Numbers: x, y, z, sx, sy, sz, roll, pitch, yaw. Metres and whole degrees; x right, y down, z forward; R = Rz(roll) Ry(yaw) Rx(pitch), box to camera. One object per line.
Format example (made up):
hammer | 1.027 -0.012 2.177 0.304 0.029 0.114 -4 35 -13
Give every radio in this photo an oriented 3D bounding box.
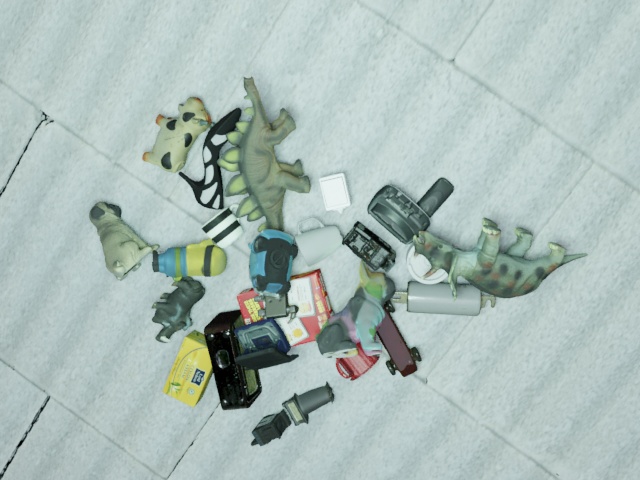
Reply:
radio | -0.216 0.300 1.346 0.073 0.131 0.229 -11 96 11

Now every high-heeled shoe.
high-heeled shoe | -0.230 -0.187 1.301 0.145 0.086 0.248 37 105 -26

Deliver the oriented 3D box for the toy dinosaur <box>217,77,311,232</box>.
toy dinosaur | -0.129 -0.143 1.266 0.199 0.105 0.470 -15 114 -6

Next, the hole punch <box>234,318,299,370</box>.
hole punch | -0.136 0.252 1.279 0.142 0.115 0.092 -20 57 11

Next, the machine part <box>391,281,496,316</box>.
machine part | 0.293 0.139 1.281 0.243 0.079 0.079 2 98 9

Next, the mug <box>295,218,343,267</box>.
mug | -0.003 -0.004 1.308 0.107 0.081 0.109 -23 87 -1

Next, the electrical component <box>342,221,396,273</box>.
electrical component | 0.120 0.019 1.270 0.134 0.115 0.058 39 103 3

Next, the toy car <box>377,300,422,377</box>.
toy car | 0.174 0.239 1.323 0.089 0.053 0.202 -30 88 0

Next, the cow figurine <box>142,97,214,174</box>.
cow figurine | -0.338 -0.256 1.314 0.127 0.085 0.194 27 98 10

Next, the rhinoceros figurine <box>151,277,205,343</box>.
rhinoceros figurine | -0.370 0.179 1.387 0.112 0.073 0.190 35 99 -8

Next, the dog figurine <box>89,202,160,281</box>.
dog figurine | -0.519 -0.005 1.333 0.121 0.172 0.190 -44 97 0

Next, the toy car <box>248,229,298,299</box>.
toy car | -0.122 0.060 1.275 0.109 0.103 0.161 12 76 -31

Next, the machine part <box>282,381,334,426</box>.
machine part | -0.025 0.420 1.384 0.139 0.039 0.084 -33 84 13

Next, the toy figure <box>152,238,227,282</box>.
toy figure | -0.323 0.057 1.333 0.180 0.082 0.089 -4 53 -17

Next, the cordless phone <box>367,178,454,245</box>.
cordless phone | 0.217 -0.095 1.270 0.146 0.089 0.184 42 90 1

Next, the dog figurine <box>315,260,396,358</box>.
dog figurine | 0.084 0.161 1.263 0.192 0.108 0.219 -5 66 10

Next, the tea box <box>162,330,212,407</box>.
tea box | -0.329 0.333 1.399 0.098 0.068 0.169 23 99 5

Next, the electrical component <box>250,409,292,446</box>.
electrical component | -0.138 0.490 1.389 0.119 0.075 0.047 -29 94 32

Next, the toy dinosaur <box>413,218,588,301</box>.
toy dinosaur | 0.412 0.066 1.209 0.405 0.131 0.192 16 109 -13

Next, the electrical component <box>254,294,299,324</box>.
electrical component | -0.104 0.164 1.286 0.102 0.045 0.078 -14 66 9
